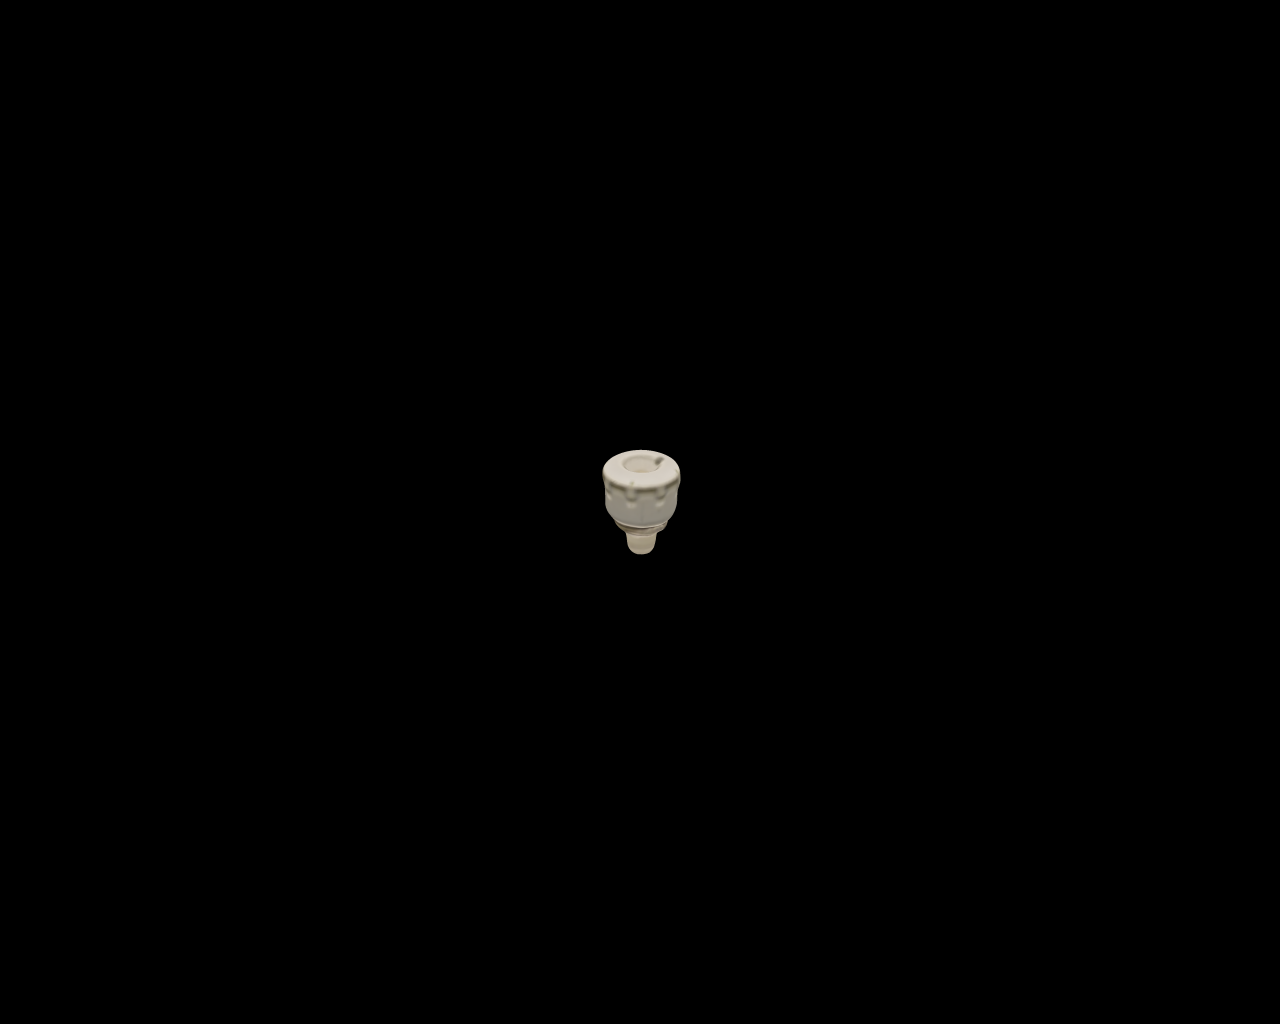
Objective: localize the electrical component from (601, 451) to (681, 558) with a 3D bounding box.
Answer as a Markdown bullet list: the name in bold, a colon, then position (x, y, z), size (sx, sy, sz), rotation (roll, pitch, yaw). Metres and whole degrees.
- **electrical component**: position (0.001, -0.003, 0.650), size (0.048, 0.062, 0.048), rotation (0, 29, 0)
